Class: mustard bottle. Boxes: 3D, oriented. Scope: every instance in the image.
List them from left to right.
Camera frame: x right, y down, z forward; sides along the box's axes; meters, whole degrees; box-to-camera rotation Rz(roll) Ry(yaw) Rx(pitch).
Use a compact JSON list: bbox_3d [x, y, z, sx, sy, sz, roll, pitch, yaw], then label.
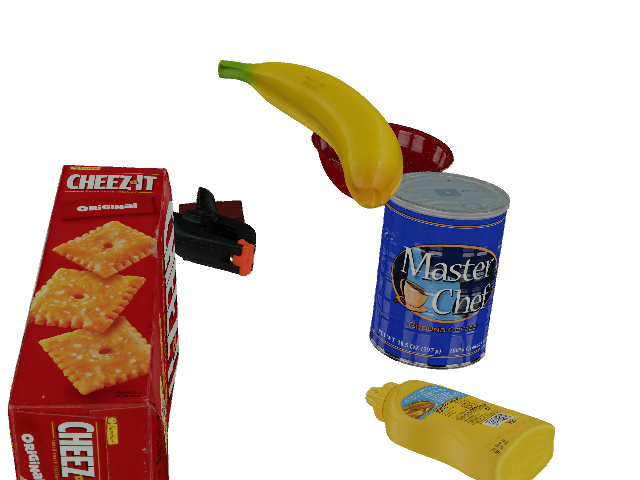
[{"bbox_3d":[0.120,0.177,1.026,0.192,0.058,0.096,16,23,41],"label":"mustard bottle"}]

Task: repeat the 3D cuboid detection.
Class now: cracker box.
[{"bbox_3d":[-0.116,0.080,0.591,0.072,0.164,0.213,1,33,-5],"label":"cracker box"}]

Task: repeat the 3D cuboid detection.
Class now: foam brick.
[{"bbox_3d":[-0.129,-0.013,1.268,0.078,0.053,0.051,-4,28,-4],"label":"foam brick"}]

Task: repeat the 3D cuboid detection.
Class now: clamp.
[{"bbox_3d":[-0.108,-0.013,0.976,0.172,0.039,0.120,26,33,36],"label":"clamp"}]

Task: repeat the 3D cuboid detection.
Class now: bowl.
[{"bbox_3d":[0.066,-0.083,1.209,0.162,0.055,0.162,7,27,-3],"label":"bowl"}]

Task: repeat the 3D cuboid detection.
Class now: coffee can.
[{"bbox_3d":[0.099,0.023,0.905,0.103,0.140,0.103,4,21,-2],"label":"coffee can"}]

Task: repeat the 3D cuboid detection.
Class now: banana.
[{"bbox_3d":[0.006,-0.070,0.665,0.069,0.037,0.198,-17,35,-24],"label":"banana"}]
